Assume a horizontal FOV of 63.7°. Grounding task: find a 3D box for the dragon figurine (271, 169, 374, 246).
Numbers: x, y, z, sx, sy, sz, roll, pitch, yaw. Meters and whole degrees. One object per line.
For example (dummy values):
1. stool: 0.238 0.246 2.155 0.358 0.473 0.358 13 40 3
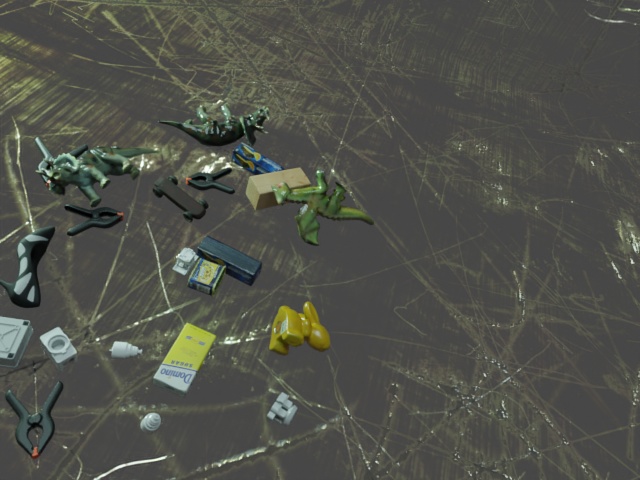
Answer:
1. dragon figurine: 0.006 -0.091 1.815 0.406 0.246 0.122 38 -17 -20
